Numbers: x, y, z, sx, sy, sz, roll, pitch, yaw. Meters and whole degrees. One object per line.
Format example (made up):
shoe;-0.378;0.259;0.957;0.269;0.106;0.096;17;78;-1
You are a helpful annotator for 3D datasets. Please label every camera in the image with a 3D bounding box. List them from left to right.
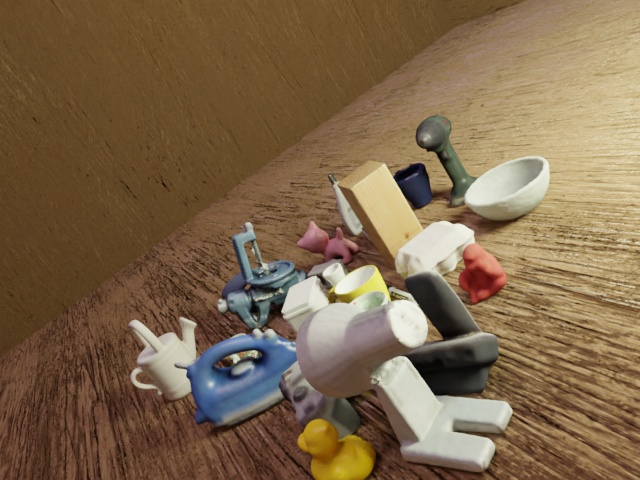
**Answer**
camera;0.016;0.221;0.877;0.137;0.101;0.143;-36;19;-7

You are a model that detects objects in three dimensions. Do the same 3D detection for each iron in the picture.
iron;-0.132;0.227;1.038;0.258;0.142;0.118;-29;19;12

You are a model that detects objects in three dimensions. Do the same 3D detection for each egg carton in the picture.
egg carton;0.217;0.025;1.086;0.150;0.069;0.107;-38;19;-13

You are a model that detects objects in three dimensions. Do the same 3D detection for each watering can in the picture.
watering can;-0.344;0.244;1.258;0.100;0.194;0.173;-16;25;40

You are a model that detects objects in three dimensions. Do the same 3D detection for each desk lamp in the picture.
desk lamp;0.094;0.166;0.711;0.202;0.214;0.118;-12;28;46

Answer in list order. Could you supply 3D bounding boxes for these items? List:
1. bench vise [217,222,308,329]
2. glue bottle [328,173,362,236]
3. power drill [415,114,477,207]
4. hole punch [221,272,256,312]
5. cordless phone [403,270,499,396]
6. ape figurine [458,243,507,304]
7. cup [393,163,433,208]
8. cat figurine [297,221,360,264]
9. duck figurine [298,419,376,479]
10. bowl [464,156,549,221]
bench vise;-0.152;0.084;1.303;0.208;0.220;0.121;-40;20;-19
glue bottle;0.069;-0.099;1.469;0.078;0.173;0.037;-38;20;-15
power drill;0.282;-0.185;1.281;0.075;0.209;0.230;-24;21;24
hole punch;-0.173;0.128;1.427;0.100;0.091;0.109;-11;29;47
cordless phone;0.146;0.120;0.784;0.147;0.185;0.094;-21;22;32
ape figurine;0.259;0.046;0.929;0.076;0.092;0.077;-43;21;-27
cup;0.228;-0.129;1.407;0.092;0.095;0.117;-36;19;-7
cat figurine;0.013;0.005;1.389;0.127;0.118;0.067;-17;25;39
duck figurine;0.016;0.277;0.763;0.104;0.086;0.078;-18;24;38
bowl;0.370;-0.088;1.107;0.167;0.075;0.167;-29;19;12
